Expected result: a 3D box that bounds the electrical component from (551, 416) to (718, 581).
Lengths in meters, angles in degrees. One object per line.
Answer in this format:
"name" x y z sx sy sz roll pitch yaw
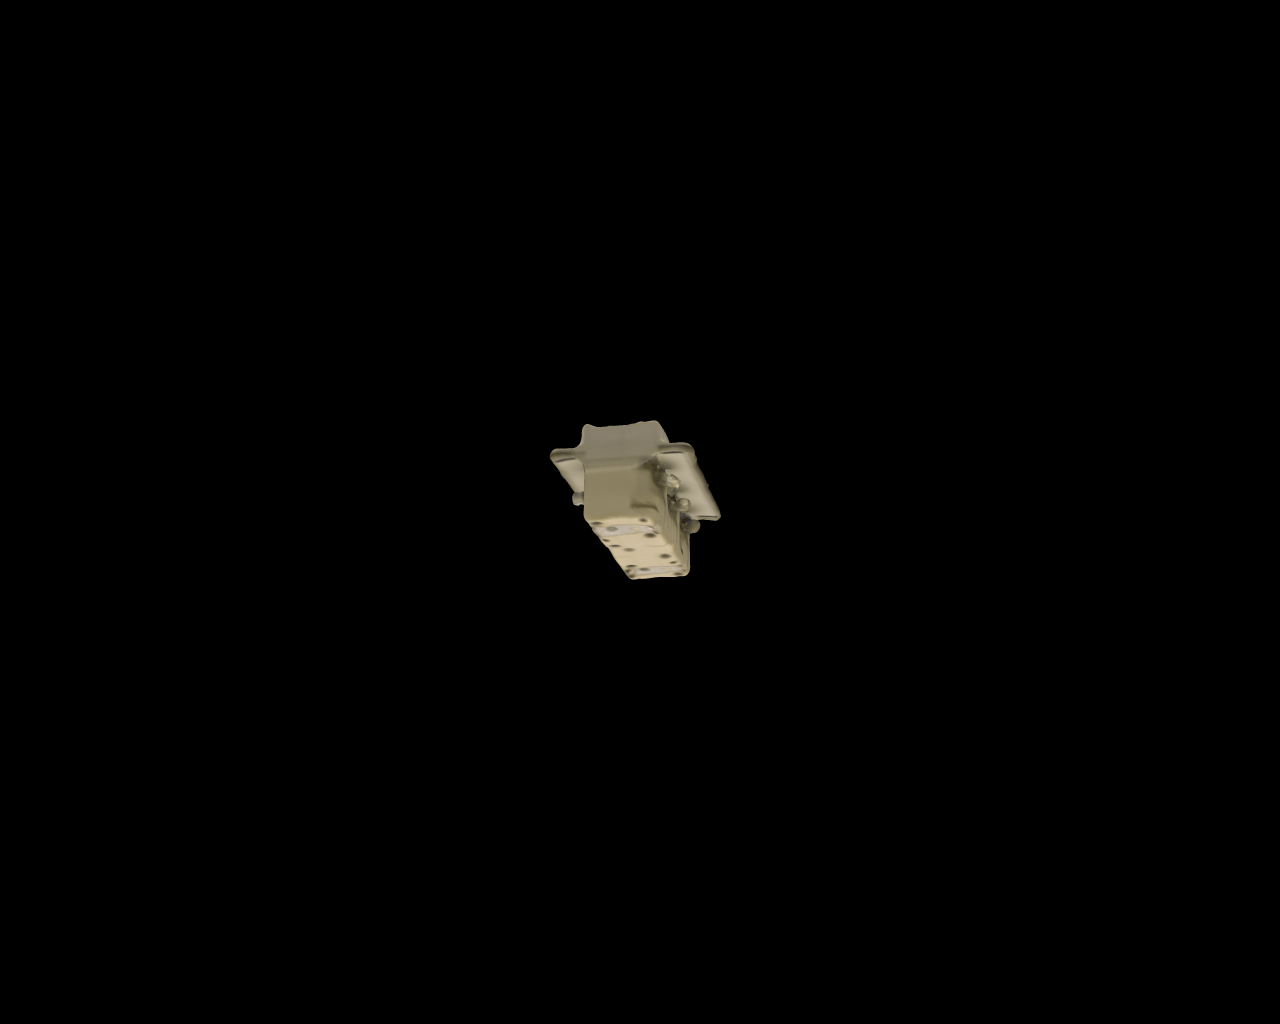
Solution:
"electrical component" 0.001 -0.003 0.650 0.079 0.063 0.121 -4 -20 11
